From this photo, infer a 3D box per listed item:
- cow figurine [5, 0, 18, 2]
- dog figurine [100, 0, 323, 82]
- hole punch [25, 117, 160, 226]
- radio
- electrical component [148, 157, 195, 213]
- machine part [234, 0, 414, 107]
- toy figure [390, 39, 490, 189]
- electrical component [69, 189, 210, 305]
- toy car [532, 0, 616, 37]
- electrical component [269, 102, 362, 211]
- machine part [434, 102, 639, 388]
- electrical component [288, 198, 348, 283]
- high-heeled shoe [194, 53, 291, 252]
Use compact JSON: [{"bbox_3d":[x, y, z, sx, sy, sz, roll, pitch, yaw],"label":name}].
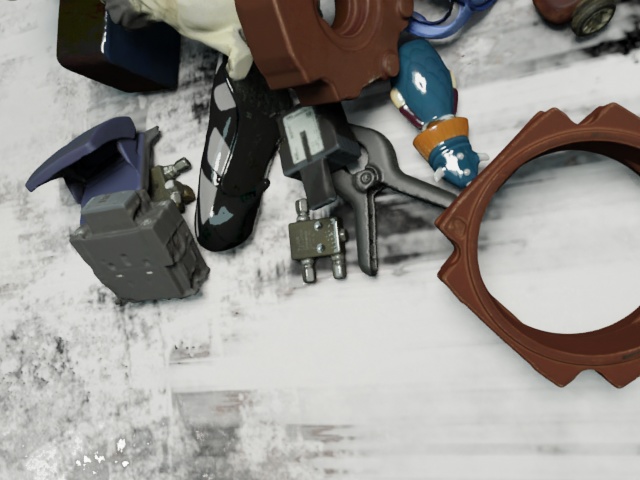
[{"bbox_3d":[-0.271,-0.321,0.536,0.195,0.085,0.127,1,93,22],"label":"cow figurine"},{"bbox_3d":[-0.111,-0.248,0.549,0.191,0.172,0.121,29,112,21],"label":"dog figurine"},{"bbox_3d":[-0.270,-0.092,0.638,0.142,0.092,0.116,-29,47,20],"label":"hole punch"},{"bbox_3d":[-0.225,-0.296,0.629,0.073,0.131,0.229,3,88,21],"label":"radio"},{"bbox_3d":[-0.198,-0.049,0.647,0.102,0.045,0.078,-19,81,18],"label":"electrical component"},{"bbox_3d":[0.008,-0.207,0.469,0.056,0.179,0.179,11,90,46],"label":"machine part"},{"bbox_3d":[0.116,-0.121,0.532,0.064,0.058,0.154,-23,83,23],"label":"toy figure"},{"bbox_3d":[-0.205,0.007,0.603,0.115,0.058,0.134,-10,125,19],"label":"electrical component"},{"bbox_3d":[0.288,-0.270,0.481,0.202,0.053,0.089,-35,65,18],"label":"toy car"},{"bbox_3d":[0.000,-0.088,0.543,0.075,0.047,0.119,-27,73,29],"label":"electrical component"},{"bbox_3d":[0.216,0.005,0.452,0.201,0.087,0.201,43,100,7],"label":"machine part"},{"bbox_3d":[-0.001,-0.002,0.584,0.063,0.021,0.094,-10,82,19],"label":"electrical component"},{"bbox_3d":[-0.105,-0.113,0.620,0.145,0.086,0.249,-33,55,45],"label":"high-heeled shoe"}]
